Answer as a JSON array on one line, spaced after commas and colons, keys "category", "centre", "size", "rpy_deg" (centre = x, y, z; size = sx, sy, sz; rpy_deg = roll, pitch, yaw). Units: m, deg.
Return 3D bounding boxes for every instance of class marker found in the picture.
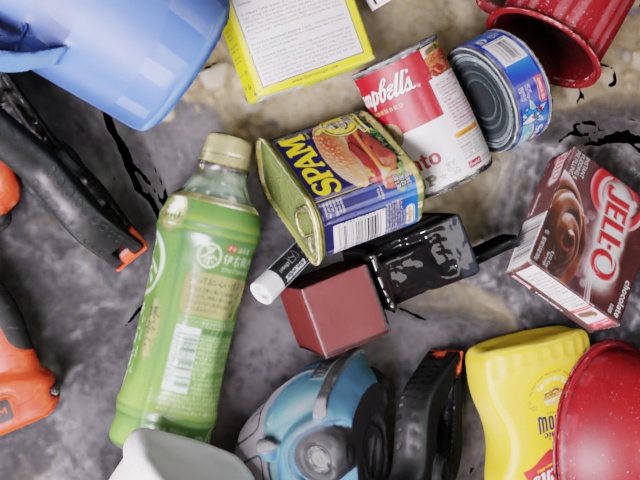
[{"category": "marker", "centre": [-0.005, 0.001, 0.759], "size": [0.020, 0.020, 0.121], "rpy_deg": [52, 57, -11]}]

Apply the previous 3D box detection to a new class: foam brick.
[{"category": "foam brick", "centre": [0.009, 0.048, 0.755], "size": [0.053, 0.078, 0.051], "rpy_deg": [-22, 95, -14]}]

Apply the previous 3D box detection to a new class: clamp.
[{"category": "clamp", "centre": [0.068, 0.165, 0.743], "size": [0.036, 0.164, 0.210], "rpy_deg": [-1, 60, 25]}, {"category": "clamp", "centre": [-0.180, -0.053, 0.703], "size": [0.039, 0.120, 0.171], "rpy_deg": [-32, 123, 8]}]

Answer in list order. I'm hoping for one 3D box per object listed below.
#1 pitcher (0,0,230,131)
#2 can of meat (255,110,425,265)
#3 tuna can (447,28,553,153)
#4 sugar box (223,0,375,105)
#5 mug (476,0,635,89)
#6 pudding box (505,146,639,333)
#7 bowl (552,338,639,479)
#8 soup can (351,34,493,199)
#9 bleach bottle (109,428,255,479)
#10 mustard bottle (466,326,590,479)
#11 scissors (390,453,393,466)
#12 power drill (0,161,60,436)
[{"category": "pitcher", "centre": [-0.184, -0.168, 0.667], "size": [0.242, 0.145, 0.149], "rpy_deg": [33, 87, -16]}, {"category": "can of meat", "centre": [0.014, -0.040, 0.743], "size": [0.083, 0.102, 0.057], "rpy_deg": [-20, 135, -16]}, {"category": "tuna can", "centre": [0.127, -0.107, 0.774], "size": [0.033, 0.086, 0.086], "rpy_deg": [-29, 99, -22]}, {"category": "sugar box", "centre": [-0.036, -0.194, 0.752], "size": [0.093, 0.048, 0.176], "rpy_deg": [-21, 93, -13]}, {"category": "mug", "centre": [0.173, -0.177, 0.793], "size": [0.117, 0.093, 0.081], "rpy_deg": [27, 77, 22]}, {"category": "pudding box", "centre": [0.199, 0.000, 0.808], "size": [0.090, 0.039, 0.113], "rpy_deg": [34, 65, -13]}, {"category": "bowl", "centre": [0.241, 0.155, 0.796], "size": [0.161, 0.055, 0.162], "rpy_deg": [2, 87, -44]}, {"category": "soup can", "centre": [0.075, -0.088, 0.773], "size": [0.068, 0.069, 0.102], "rpy_deg": [-28, 99, -12]}, {"category": "bleach bottle", "centre": [-0.144, 0.241, 0.697], "size": [0.102, 0.068, 0.251], "rpy_deg": [25, 108, -39]}, {"category": "mustard bottle", "centre": [0.170, 0.167, 0.811], "size": [0.096, 0.058, 0.191], "rpy_deg": [-11, 95, -24]}, {"category": "scissors", "centre": [0.020, 0.232, 0.796], "size": [0.096, 0.016, 0.202], "rpy_deg": [3, 91, -15]}, {"category": "power drill", "centre": [-0.263, 0.048, 0.693], "size": [0.184, 0.057, 0.187], "rpy_deg": [-21, 97, -14]}]
